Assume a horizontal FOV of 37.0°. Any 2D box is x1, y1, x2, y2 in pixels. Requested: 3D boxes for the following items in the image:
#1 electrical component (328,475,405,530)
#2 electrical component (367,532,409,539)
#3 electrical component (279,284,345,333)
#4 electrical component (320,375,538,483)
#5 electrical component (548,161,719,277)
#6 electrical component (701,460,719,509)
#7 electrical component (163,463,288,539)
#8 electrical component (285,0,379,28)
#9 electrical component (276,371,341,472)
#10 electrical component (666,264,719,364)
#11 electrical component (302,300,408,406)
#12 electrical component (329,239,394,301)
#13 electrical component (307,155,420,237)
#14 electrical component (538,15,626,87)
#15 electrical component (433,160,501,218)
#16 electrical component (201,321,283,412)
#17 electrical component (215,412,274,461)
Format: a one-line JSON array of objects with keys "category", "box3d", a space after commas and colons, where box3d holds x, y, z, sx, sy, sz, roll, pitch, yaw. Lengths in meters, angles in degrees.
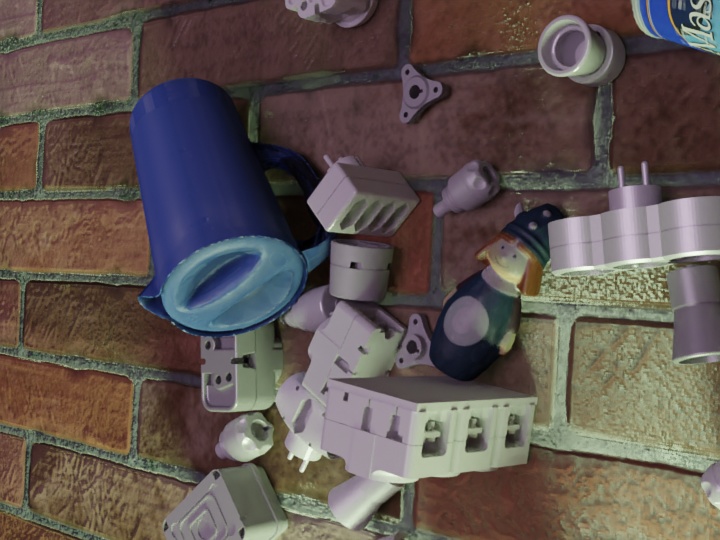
[{"category": "electrical component", "box3d": [0.009, 0.190, 0.933, 0.065, 0.044, 0.044, -46, 59, 26]}, {"category": "electrical component", "box3d": [0.021, 0.247, 0.919, 0.046, 0.040, 0.040, -28, 69, 32]}, {"category": "electrical component", "box3d": [-0.043, 0.038, 0.988, 0.078, 0.040, 0.040, -15, 78, 41]}, {"category": "electrical component", "box3d": [0.054, 0.120, 0.819, 0.089, 0.150, 0.061, 10, 94, 42]}, {"category": "electrical component", "box3d": [0.196, -0.039, 0.763, 0.138, 0.052, 0.073, -9, 81, 42]}, {"category": "electrical component", "box3d": [0.258, 0.133, 0.710, 0.061, 0.035, 0.035, -45, 60, 29]}, {"category": "electrical component", "box3d": [-0.131, 0.248, 1.047, 0.113, 0.057, 0.078, -47, 59, 31]}, {"category": "electrical component", "box3d": [-0.020, -0.251, 0.970, 0.078, 0.057, 0.058, -10, 81, 42]}, {"category": "electrical component", "box3d": [-0.044, 0.147, 0.981, 0.077, 0.043, 0.079, 40, 114, 36]}, {"category": "electrical component", "box3d": [0.232, 0.029, 0.736, 0.044, 0.044, 0.065, -17, 71, 41]}, {"category": "electrical component", "box3d": [-0.007, 0.075, 0.946, 0.056, 0.050, 0.089, 38, 113, 36]}, {"category": "electrical component", "box3d": [0.000, 0.000, 0.941, 0.055, 0.055, 0.047, 13, 100, 42]}, {"category": "electrical component", "box3d": [-0.006, -0.073, 0.930, 0.047, 0.083, 0.075, -52, 56, 28]}, {"category": "electrical component", "box3d": [0.165, -0.161, 0.796, 0.045, 0.055, 0.045, -3, 86, 43]}, {"category": "electrical component", "box3d": [0.084, -0.062, 0.880, 0.061, 0.035, 0.035, -37, 64, 38]}, {"category": "electrical component", "box3d": [-0.114, 0.087, 1.037, 0.054, 0.059, 0.095, -5, 84, 42]}, {"category": "electrical component", "box3d": [-0.116, 0.166, 1.046, 0.062, 0.043, 0.043, -32, 67, 38]}]
